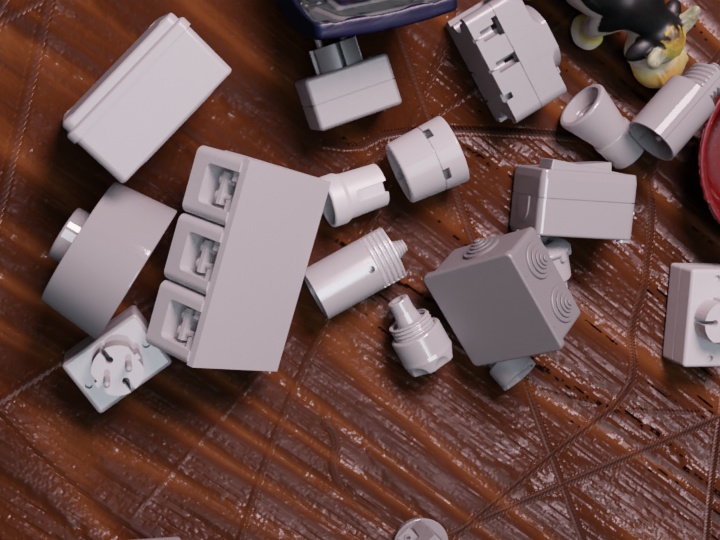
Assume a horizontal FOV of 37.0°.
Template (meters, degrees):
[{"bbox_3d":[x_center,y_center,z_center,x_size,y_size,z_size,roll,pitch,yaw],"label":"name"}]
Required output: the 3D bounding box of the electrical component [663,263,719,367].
[{"bbox_3d":[0.295,0.041,0.895,0.047,0.076,0.083,0,99,-13],"label":"electrical component"}]

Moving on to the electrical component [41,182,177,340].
[{"bbox_3d":[-0.184,-0.012,0.762,0.060,0.108,0.108,32,91,-10],"label":"electrical component"}]

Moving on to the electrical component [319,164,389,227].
[{"bbox_3d":[-0.006,-0.059,0.829,0.046,0.040,0.040,-20,103,-16],"label":"electrical component"}]

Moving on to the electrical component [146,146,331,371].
[{"bbox_3d":[-0.092,-0.007,0.791,0.089,0.062,0.150,10,98,-52],"label":"electrical component"}]

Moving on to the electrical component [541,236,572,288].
[{"bbox_3d":[0.150,0.006,0.873,0.048,0.048,0.062,-16,109,-10],"label":"electrical component"}]

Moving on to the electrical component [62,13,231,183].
[{"bbox_3d":[-0.151,-0.121,0.748,0.108,0.109,0.056,-47,108,-2],"label":"electrical component"}]

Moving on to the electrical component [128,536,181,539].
[{"bbox_3d":[-0.158,0.251,0.816,0.064,0.099,0.099,-6,100,-18],"label":"electrical component"}]

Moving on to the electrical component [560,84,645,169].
[{"bbox_3d":[0.199,-0.112,0.867,0.065,0.044,0.044,38,89,-21],"label":"electrical component"}]

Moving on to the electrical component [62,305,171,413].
[{"bbox_3d":[-0.178,0.069,0.789,0.066,0.077,0.047,-36,105,-5],"label":"electrical component"}]

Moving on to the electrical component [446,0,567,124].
[{"bbox_3d":[0.117,-0.167,0.833,0.056,0.050,0.089,-32,105,-6],"label":"electrical component"}]

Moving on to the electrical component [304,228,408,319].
[{"bbox_3d":[0.000,0.000,0.837,0.081,0.043,0.043,-29,104,-7],"label":"electrical component"}]

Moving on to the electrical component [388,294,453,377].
[{"bbox_3d":[0.044,0.050,0.855,0.043,0.043,0.062,-31,103,-7],"label":"electrical component"}]

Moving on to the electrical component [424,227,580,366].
[{"bbox_3d":[0.113,0.021,0.841,0.048,0.100,0.099,-45,110,-43],"label":"electrical component"}]

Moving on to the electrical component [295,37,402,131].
[{"bbox_3d":[-0.015,-0.151,0.806,0.066,0.047,0.076,-20,103,-9],"label":"electrical component"}]

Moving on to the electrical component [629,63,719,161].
[{"bbox_3d":[0.253,-0.129,0.839,0.043,0.043,0.081,44,83,-16],"label":"electrical component"}]

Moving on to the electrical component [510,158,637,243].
[{"bbox_3d":[0.176,-0.057,0.859,0.096,0.062,0.061,3,98,-14],"label":"electrical component"}]

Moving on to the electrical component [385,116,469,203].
[{"bbox_3d":[0.051,-0.084,0.830,0.047,0.055,0.055,-25,104,-4],"label":"electrical component"}]

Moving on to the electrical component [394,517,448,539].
[{"bbox_3d":[0.054,0.232,0.881,0.048,0.055,0.066,-44,105,-3],"label":"electrical component"}]
